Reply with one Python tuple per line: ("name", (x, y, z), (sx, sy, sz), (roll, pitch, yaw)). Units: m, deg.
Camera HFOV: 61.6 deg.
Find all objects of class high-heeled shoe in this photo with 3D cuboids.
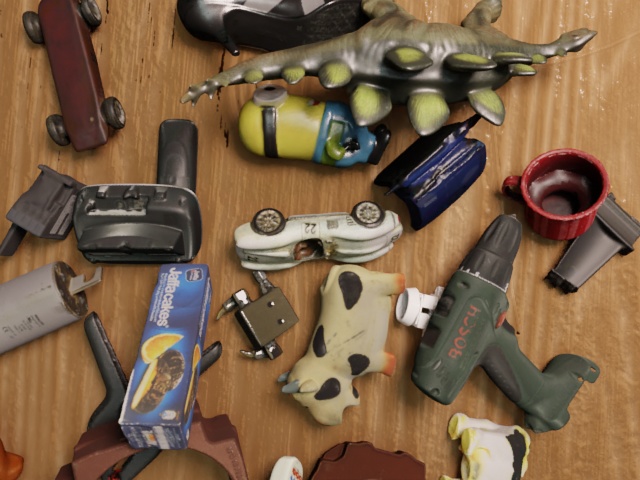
("high-heeled shoe", (-0.048, -0.291, 0.676), (0.249, 0.086, 0.145), (-20, 57, -20))

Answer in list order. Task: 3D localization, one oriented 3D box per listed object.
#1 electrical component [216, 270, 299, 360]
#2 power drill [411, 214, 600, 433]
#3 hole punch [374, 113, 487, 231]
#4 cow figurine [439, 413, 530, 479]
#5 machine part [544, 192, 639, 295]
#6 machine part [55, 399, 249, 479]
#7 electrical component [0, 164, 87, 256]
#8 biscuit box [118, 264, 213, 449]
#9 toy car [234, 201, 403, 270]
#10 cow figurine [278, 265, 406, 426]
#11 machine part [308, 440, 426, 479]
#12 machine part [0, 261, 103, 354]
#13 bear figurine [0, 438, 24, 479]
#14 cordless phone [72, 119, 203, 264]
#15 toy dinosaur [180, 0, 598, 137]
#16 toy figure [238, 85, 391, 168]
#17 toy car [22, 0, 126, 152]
("electrical component", (-0.075, 0.097, 0.659), (0.078, 0.045, 0.102), (-38, 93, -32))
("power drill", (0.228, 0.113, 0.633), (0.207, 0.086, 0.232), (39, 82, -18))
("hole punch", (0.140, -0.073, 0.643), (0.142, 0.116, 0.092), (-38, 98, -4))
("cow figurine", (0.199, 0.305, 0.653), (0.098, 0.068, 0.167), (10, 88, -8))
("machine part", (0.348, 0.011, 0.685), (0.139, 0.039, 0.084), (-43, 96, -5))
("machine part", (-0.179, 0.296, 0.603), (0.201, 0.087, 0.201), (-14, 97, -15))
("electrical component", (-0.328, -0.026, 0.634), (0.048, 0.075, 0.119), (29, 83, -1))
("biscuit box", (-0.161, 0.118, 0.588), (0.059, 0.062, 0.203), (1, 48, -2))
("toy car", (-0.001, -0.002, 0.644), (0.202, 0.073, 0.056), (-4, 60, -3))
("cow figurine", (0.023, 0.125, 0.641), (0.127, 0.085, 0.194), (10, 90, -8))
("machine part", (0.059, 0.323, 0.624), (0.179, 0.056, 0.179), (0, 68, -1))
("machine part", (-0.368, 0.091, 0.626), (0.243, 0.079, 0.079), (-23, 89, -4))
("bear figurine", (-0.371, 0.305, 0.613), (0.120, 0.132, 0.196), (-37, 56, 29))
("cordless phone", (-0.216, -0.064, 0.649), (0.147, 0.088, 0.184), (0, 77, -2))
("toy dinosaur", (0.089, -0.197, 0.592), (0.472, 0.199, 0.104), (-8, 129, -5))
("toy figure", (-0.010, -0.130, 0.652), (0.180, 0.082, 0.089), (17, 85, -5))
("toy car", (-0.296, -0.203, 0.653), (0.089, 0.053, 0.202), (-17, 85, 1))
